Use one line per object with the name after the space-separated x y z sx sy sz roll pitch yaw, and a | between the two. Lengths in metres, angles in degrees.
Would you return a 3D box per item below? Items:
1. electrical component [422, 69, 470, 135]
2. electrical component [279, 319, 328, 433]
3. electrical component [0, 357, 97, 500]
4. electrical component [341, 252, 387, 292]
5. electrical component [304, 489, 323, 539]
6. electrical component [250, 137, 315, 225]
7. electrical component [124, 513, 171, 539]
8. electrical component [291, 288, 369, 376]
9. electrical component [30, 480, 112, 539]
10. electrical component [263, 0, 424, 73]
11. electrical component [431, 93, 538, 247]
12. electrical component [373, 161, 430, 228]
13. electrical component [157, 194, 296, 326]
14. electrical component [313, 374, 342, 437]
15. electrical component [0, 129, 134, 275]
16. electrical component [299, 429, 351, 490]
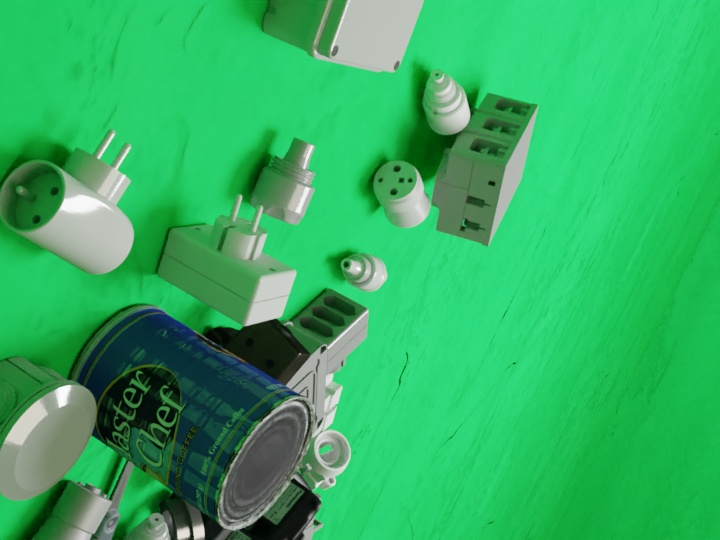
0.077 -0.157 0.986 0.040 0.040 0.078 -56 155 -14 | electrical component
-0.075 0.107 0.938 0.078 0.057 0.113 -41 149 -39 | electrical component
-0.208 0.098 0.670 0.080 0.051 0.080 -45 150 -34 | electrical component
0.000 0.000 1.004 0.035 0.035 0.061 -64 154 2 | electrical component
-0.072 0.257 1.117 0.081 0.042 0.063 -12 124 -61 | electrical component
-0.054 -0.069 0.814 0.043 0.043 0.062 12 102 -65 | electrical component
-0.173 0.225 0.873 0.040 0.040 0.078 -34 155 -47 | electrical component
-0.031 0.070 0.999 0.066 0.047 0.076 -42 149 -39 | electrical component
-0.209 0.185 0.774 0.065 0.044 0.044 -62 156 -13 | electrical component
-0.008 -0.188 0.765 0.113 0.057 0.078 -7 122 -61 | electrical component
0.122 -0.103 1.057 0.150 0.062 0.089 -56 159 -53 | electrical component
0.039 -0.070 0.994 0.045 0.045 0.055 -57 155 -13 | electrical component
-0.088 -0.015 0.753 0.047 0.083 0.075 -12 126 -60 | electrical component
-0.050 0.132 1.030 0.055 0.048 0.066 -35 144 -59 | electrical component
-0.160 -0.045 0.626 0.079 0.044 0.077 -59 156 -7 | electrical component
-0.041 0.187 1.075 0.048 0.066 0.055 -41 -178 -39 | electrical component
